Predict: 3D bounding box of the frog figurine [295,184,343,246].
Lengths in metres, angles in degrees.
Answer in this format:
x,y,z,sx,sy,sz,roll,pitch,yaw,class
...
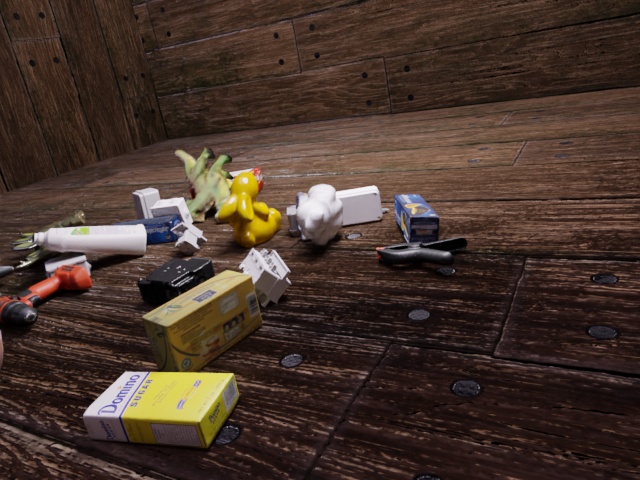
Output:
x,y,z,sx,sy,sz,roll,pitch,yaw,class
0.003,-0.057,1.139,0.122,0.138,0.159,14,-5,-12,frog figurine

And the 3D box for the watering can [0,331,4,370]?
x,y,z,sx,sy,sz,roll,pitch,yaw,class
-0.614,0.216,0.777,0.225,0.102,0.351,-17,20,-19,watering can

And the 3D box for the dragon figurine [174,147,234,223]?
x,y,z,sx,sy,sz,roll,pitch,yaw,class
-0.375,-0.153,1.568,0.413,0.247,0.119,18,-31,35,dragon figurine
